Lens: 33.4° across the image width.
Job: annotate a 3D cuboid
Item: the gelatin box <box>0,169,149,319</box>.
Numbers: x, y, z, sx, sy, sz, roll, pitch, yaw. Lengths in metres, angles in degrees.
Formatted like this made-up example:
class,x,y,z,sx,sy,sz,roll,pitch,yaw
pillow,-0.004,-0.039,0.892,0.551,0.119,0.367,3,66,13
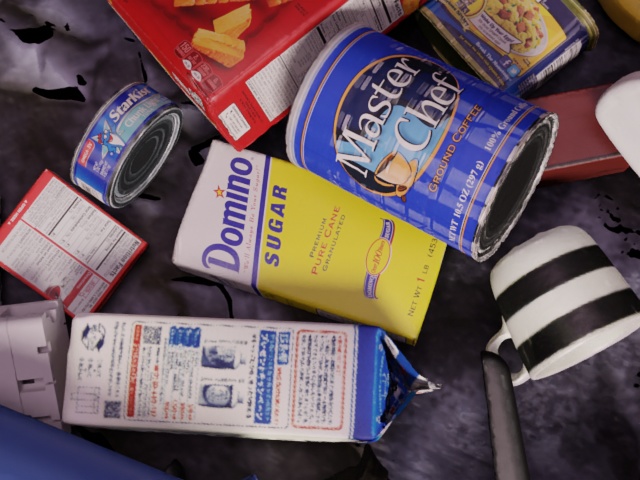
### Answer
class,x,y,z,sx,sy,sz,roll,pitch,yaw
gelatin box,-0.176,0.005,0.745,0.089,0.030,0.073,37,86,-6

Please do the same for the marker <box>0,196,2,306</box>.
class,x,y,z,sx,sy,sz,roll,pitch,yaw
marker,-0.235,0.026,0.758,0.020,0.020,0.121,-5,79,3

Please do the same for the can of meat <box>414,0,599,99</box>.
class,x,y,z,sx,sy,sz,roll,pitch,yaw
can of meat,0.128,-0.149,0.745,0.084,0.057,0.102,-39,78,-2

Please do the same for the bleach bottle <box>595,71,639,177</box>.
class,x,y,z,sx,sy,sz,roll,pitch,yaw
bleach bottle,0.300,-0.125,0.703,0.250,0.068,0.102,-38,90,-21

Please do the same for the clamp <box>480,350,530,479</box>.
class,x,y,z,sx,sy,sz,roll,pitch,yaw
clamp,0.122,0.186,0.685,0.210,0.036,0.164,40,97,8

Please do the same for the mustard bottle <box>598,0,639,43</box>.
class,x,y,z,sx,sy,sz,roll,pitch,yaw
mustard bottle,0.194,-0.234,0.756,0.096,0.058,0.192,-44,79,-4

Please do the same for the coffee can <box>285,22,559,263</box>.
class,x,y,z,sx,sy,sz,roll,pitch,yaw
coffee can,0.064,-0.063,0.674,0.140,0.102,0.103,29,83,19

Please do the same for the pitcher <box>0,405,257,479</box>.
class,x,y,z,sx,sy,sz,roll,pitch,yaw
pitcher,-0.164,0.186,0.632,0.243,0.149,0.145,23,121,7

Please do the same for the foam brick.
class,x,y,z,sx,sy,sz,roll,pitch,yaw
foam brick,0.171,-0.070,0.729,0.078,0.053,0.051,-11,79,1

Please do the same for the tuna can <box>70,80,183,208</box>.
class,x,y,z,sx,sy,sz,roll,pitch,yaw
tuna can,-0.132,-0.065,0.734,0.034,0.086,0.086,34,83,8

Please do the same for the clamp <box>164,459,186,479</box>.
class,x,y,z,sx,sy,sz,roll,pitch,yaw
clamp,-0.146,0.221,0.706,0.120,0.039,0.171,-7,79,6

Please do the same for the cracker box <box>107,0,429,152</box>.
class,x,y,z,sx,sy,sz,roll,pitch,yaw
cracker box,-0.029,-0.190,0.736,0.213,0.072,0.164,-39,61,-2

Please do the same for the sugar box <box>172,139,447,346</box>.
class,x,y,z,sx,sy,sz,roll,pitch,yaw
sugar box,-0.005,0.001,0.732,0.176,0.048,0.093,17,80,6
